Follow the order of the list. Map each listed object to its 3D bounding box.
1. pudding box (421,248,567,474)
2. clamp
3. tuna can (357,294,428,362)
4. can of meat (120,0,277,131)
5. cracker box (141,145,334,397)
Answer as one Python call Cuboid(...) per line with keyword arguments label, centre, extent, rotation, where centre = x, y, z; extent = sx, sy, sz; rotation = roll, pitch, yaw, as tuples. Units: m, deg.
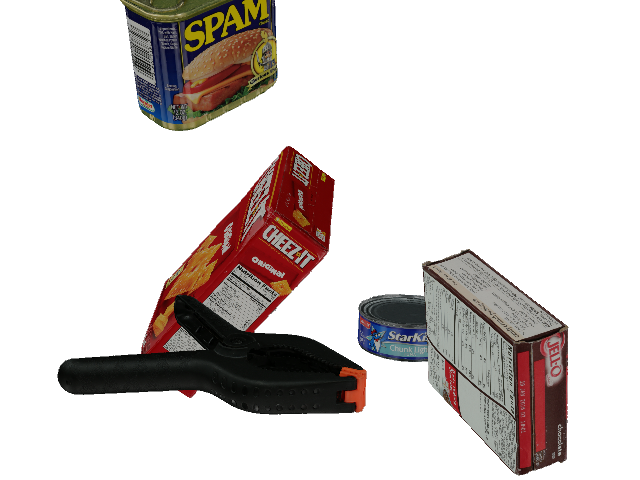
Cuboid(label="pudding box", centre=(0.101, 0.068, 0.627), extent=(0.039, 0.090, 0.114), rotation=(-15, 27, -19))
Cuboid(label="clamp", centre=(-0.062, 0.086, 0.786), extent=(0.210, 0.036, 0.164), rotation=(7, 20, 17))
Cuboid(label="tuna can", centre=(0.075, 0.075, 0.919), extent=(0.086, 0.034, 0.086), rotation=(2, 14, -1))
Cuboid(label="can of meat", centre=(-0.074, -0.129, 0.681), extent=(0.101, 0.084, 0.058), rotation=(-32, 49, -33))
Cuboid(label="cracker box", centre=(-0.081, 0.027, 1.049), extent=(0.072, 0.214, 0.164), rotation=(37, 23, -15))
